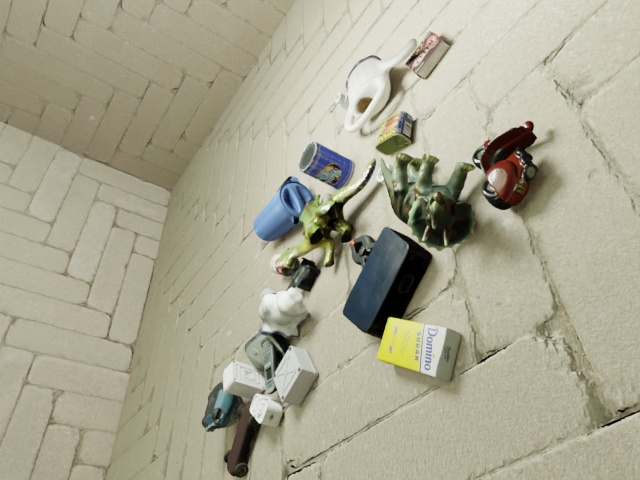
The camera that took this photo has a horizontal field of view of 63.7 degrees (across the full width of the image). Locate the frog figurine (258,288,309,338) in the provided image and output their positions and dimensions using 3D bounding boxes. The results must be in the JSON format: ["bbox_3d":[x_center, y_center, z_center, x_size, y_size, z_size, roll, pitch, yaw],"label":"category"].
[{"bbox_3d":[-0.098,0.186,1.441,0.125,0.137,0.156,-56,-16,-61],"label":"frog figurine"}]

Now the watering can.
[{"bbox_3d":[0.169,-0.478,1.530,0.103,0.230,0.341,21,-52,-23],"label":"watering can"}]

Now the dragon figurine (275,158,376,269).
[{"bbox_3d":[0.004,-0.074,1.477,0.121,0.245,0.410,33,-89,-31],"label":"dragon figurine"}]
